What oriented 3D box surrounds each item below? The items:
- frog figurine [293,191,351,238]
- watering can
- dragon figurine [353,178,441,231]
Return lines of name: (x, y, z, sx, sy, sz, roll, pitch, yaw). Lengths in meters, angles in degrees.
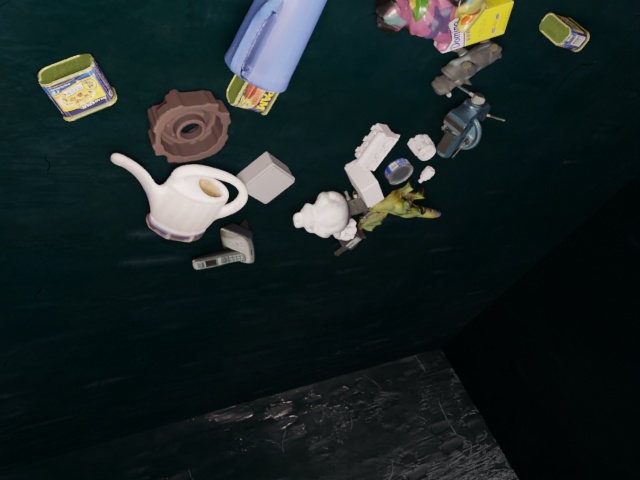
frog figurine: (0.005, -0.077, 1.528, 0.159, 0.124, 0.136, -1, 108, -25)
watering can: (-0.342, -0.100, 1.209, 0.346, 0.106, 0.220, 10, 134, -38)
dragon figurine: (0.240, -0.094, 1.746, 0.241, 0.124, 0.406, -22, 153, 27)
